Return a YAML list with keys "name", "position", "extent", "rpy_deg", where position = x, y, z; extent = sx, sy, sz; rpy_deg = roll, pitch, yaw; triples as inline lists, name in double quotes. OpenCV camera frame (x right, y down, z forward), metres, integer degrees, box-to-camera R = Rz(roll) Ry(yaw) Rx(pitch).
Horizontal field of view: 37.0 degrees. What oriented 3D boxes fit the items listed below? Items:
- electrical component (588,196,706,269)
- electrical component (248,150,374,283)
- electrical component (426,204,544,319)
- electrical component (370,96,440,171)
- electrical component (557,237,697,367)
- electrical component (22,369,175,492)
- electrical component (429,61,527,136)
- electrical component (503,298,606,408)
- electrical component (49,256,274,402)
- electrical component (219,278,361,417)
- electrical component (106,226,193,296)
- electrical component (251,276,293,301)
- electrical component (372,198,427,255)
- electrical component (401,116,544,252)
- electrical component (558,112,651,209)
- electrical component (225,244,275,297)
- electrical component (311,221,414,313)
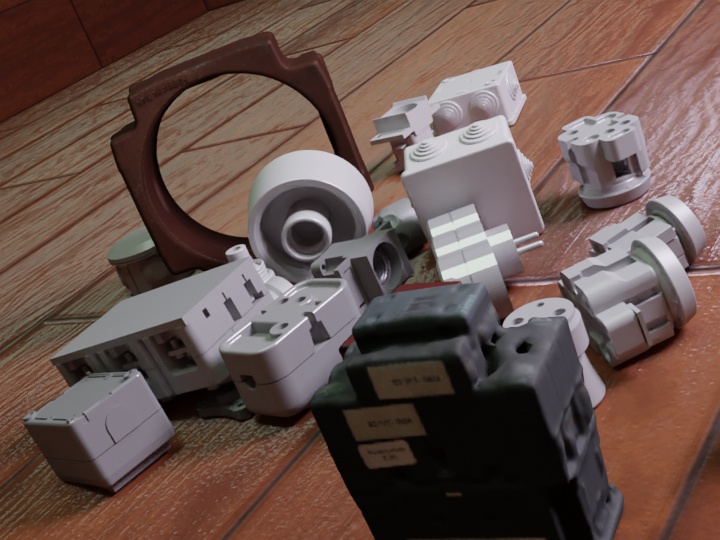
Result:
- name: "electrical component"
  position: [0.187, -0.016, 0.690]
  extent: [0.055, 0.048, 0.066]
  rpy_deg: [-33, 22, -7]
- name: "electrical component"
  position: [-0.043, -0.039, 0.899]
  extent: [0.108, 0.108, 0.060]
  rpy_deg: [-18, 27, 11]
- name: "electrical component"
  position: [0.093, -0.009, 0.758]
  extent: [0.074, 0.052, 0.138]
  rpy_deg: [-20, 20, 6]
- name: "electrical component"
  position: [0.051, -0.138, 1.102]
  extent: [0.042, 0.063, 0.081]
  rpy_deg: [-8, 25, 39]
- name: "electrical component"
  position: [0.157, 0.016, 0.624]
  extent: [0.057, 0.058, 0.078]
  rpy_deg: [-26, 21, -2]
- name: "electrical component"
  position: [-0.181, 0.111, 0.739]
  extent: [0.062, 0.061, 0.096]
  rpy_deg: [-38, 18, -35]
- name: "electrical component"
  position: [0.124, -0.181, 1.156]
  extent: [0.100, 0.048, 0.099]
  rpy_deg: [-13, 22, 24]
- name: "electrical component"
  position: [0.107, 0.049, 0.595]
  extent: [0.045, 0.055, 0.045]
  rpy_deg: [-20, 21, 8]
- name: "electrical component"
  position: [-0.141, 0.054, 0.796]
  extent: [0.150, 0.061, 0.089]
  rpy_deg: [-17, 19, 37]
- name: "electrical component"
  position: [-0.041, 0.054, 0.726]
  extent: [0.054, 0.059, 0.095]
  rpy_deg: [-1, 29, 45]
- name: "electrical component"
  position: [-0.207, -0.013, 1.074]
  extent: [0.080, 0.051, 0.080]
  rpy_deg: [-20, 21, 8]
- name: "electrical component"
  position: [-0.071, 0.034, 0.840]
  extent: [0.046, 0.040, 0.040]
  rpy_deg: [-42, 27, -29]
- name: "electrical component"
  position: [0.045, -0.041, 0.899]
  extent: [0.062, 0.043, 0.043]
  rpy_deg: [-31, 22, -23]
- name: "electrical component"
  position: [0.087, -0.063, 0.834]
  extent: [0.100, 0.099, 0.048]
  rpy_deg: [-18, 34, 13]
- name: "electrical component"
  position: [0.192, -0.084, 0.835]
  extent: [0.058, 0.057, 0.078]
  rpy_deg: [-26, 21, -10]
- name: "electrical component"
  position: [-0.090, 0.010, 0.883]
  extent: [0.048, 0.062, 0.048]
  rpy_deg: [-20, 21, 8]
- name: "electrical component"
  position: [0.000, 0.000, 0.847]
  extent: [0.064, 0.042, 0.081]
  rpy_deg: [-10, 23, 38]
